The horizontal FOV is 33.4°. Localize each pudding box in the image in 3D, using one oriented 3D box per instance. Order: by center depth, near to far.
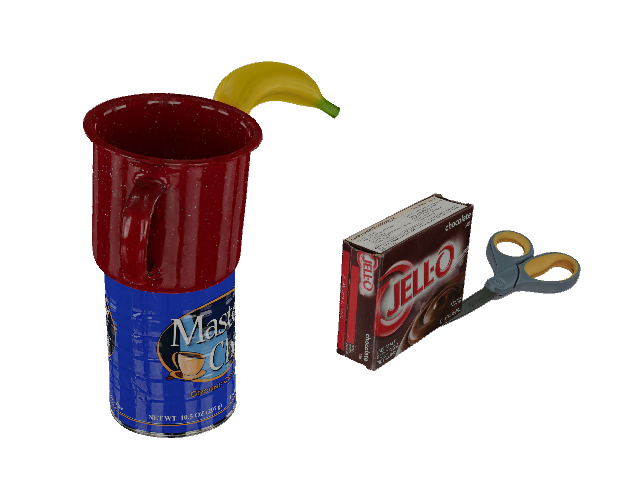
[{"bbox_3d":[0.060,0.026,0.747,0.039,0.090,0.113,22,33,32],"label":"pudding box"}]

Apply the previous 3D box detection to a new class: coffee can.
[{"bbox_3d":[-0.117,0.068,0.842,0.103,0.140,0.103,1,22,-1],"label":"coffee can"}]

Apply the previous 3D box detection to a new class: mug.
[{"bbox_3d":[-0.082,-0.019,0.563,0.093,0.081,0.117,8,28,2],"label":"mug"}]

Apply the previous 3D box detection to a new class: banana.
[{"bbox_3d":[-0.050,-0.135,0.978,0.070,0.037,0.197,37,27,19],"label":"banana"}]

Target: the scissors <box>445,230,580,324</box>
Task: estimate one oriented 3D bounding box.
[{"bbox_3d":[0.149,0.030,0.950,0.201,0.016,0.096,-10,39,-35],"label":"scissors"}]
